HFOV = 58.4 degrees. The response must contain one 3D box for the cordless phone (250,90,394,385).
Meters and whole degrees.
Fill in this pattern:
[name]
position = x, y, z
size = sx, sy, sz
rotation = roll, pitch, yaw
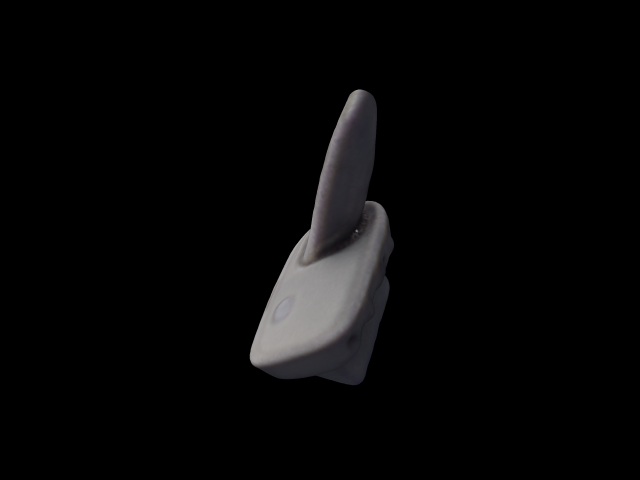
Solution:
[cordless phone]
position = 0.004, 0.001, 0.400
size = 0.094, 0.185, 0.147
rotation = 9, 46, 9
